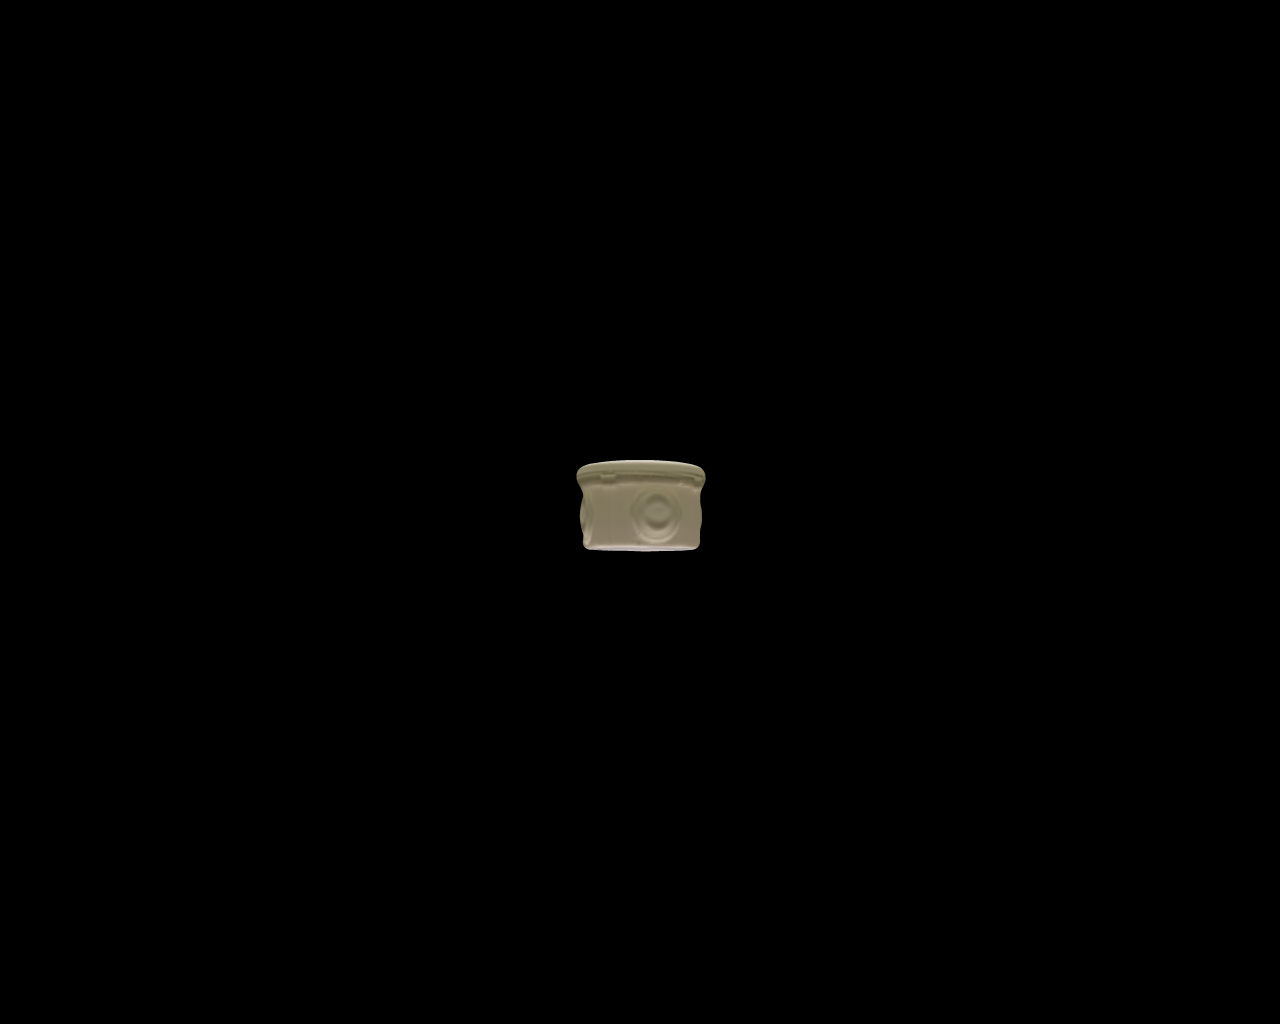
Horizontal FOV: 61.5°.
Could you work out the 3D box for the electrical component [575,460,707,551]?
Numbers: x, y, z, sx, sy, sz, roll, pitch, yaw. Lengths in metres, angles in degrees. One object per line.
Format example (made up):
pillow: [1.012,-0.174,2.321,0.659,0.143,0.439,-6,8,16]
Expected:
electrical component: [0.001,-0.003,0.650,0.080,0.051,0.080,0,-5,0]
